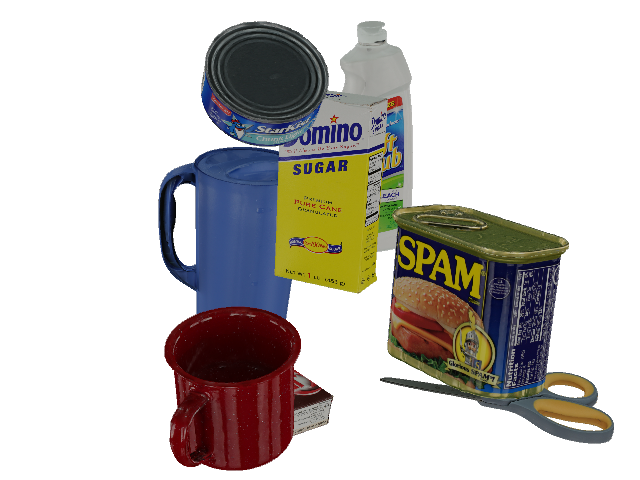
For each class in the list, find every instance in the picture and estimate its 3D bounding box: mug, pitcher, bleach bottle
[{"bbox_3d":[-0.065,0.110,0.734,0.093,0.081,0.117,14,33,22],"label":"mug"},{"bbox_3d":[-0.101,0.017,1.279,0.149,0.243,0.144,20,27,31],"label":"pitcher"},{"bbox_3d":[0.050,-0.112,1.168,0.102,0.251,0.068,-7,25,-9],"label":"bleach bottle"}]

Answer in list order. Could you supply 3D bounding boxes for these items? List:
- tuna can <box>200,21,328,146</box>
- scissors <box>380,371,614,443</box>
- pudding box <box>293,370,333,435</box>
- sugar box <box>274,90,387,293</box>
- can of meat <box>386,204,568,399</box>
[{"bbox_3d":[-0.039,-0.107,0.737,0.086,0.086,0.034,0,-29,-14],"label":"tuna can"},{"bbox_3d":[0.161,0.131,0.948,0.202,0.016,0.096,16,29,15],"label":"scissors"},{"bbox_3d":[-0.058,0.160,1.051,0.113,0.039,0.090,-13,29,-41],"label":"pudding box"},{"bbox_3d":[0.008,-0.047,0.979,0.093,0.176,0.048,10,21,25],"label":"sugar box"},{"bbox_3d":[0.083,0.032,0.591,0.057,0.084,0.102,-7,18,-35],"label":"can of meat"}]
